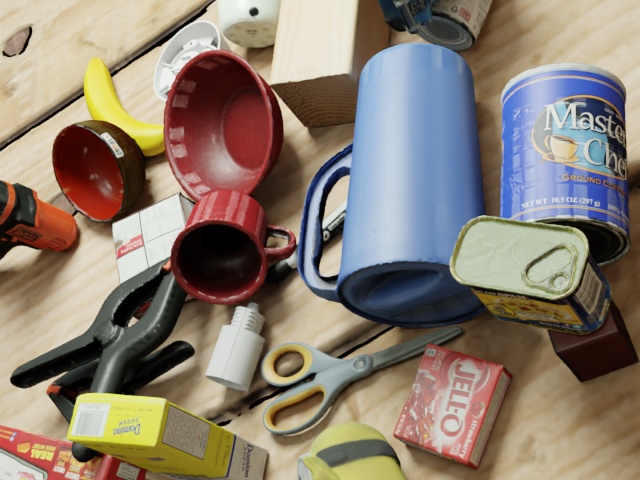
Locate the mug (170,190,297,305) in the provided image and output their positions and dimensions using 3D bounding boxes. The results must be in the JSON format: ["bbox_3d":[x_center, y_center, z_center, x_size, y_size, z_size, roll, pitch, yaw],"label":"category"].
[{"bbox_3d":[-0.081,0.002,1.033,0.117,0.093,0.081,-3,28,5],"label":"mug"}]

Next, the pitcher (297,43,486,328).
[{"bbox_3d":[0.075,-0.051,0.961,0.145,0.149,0.243,136,143,-53],"label":"pitcher"}]

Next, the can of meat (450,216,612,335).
[{"bbox_3d":[0.162,0.029,0.806,0.102,0.083,0.057,9,69,34],"label":"can of meat"}]

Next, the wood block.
[{"bbox_3d":[0.017,-0.231,1.100,0.090,0.090,0.206,-5,64,25],"label":"wood block"}]

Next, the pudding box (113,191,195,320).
[{"bbox_3d":[-0.165,0.017,1.108,0.090,0.039,0.113,-24,60,15],"label":"pudding box"}]

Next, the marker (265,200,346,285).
[{"bbox_3d":[-0.007,0.001,1.044,0.121,0.020,0.020,-41,55,5],"label":"marker"}]

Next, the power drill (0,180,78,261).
[{"bbox_3d":[-0.388,-0.005,1.160,0.188,0.184,0.057,-26,57,26],"label":"power drill"}]

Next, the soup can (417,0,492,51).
[{"bbox_3d":[0.139,-0.249,1.059,0.069,0.068,0.102,14,75,32],"label":"soup can"}]

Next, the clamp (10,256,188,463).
[{"bbox_3d":[-0.196,0.106,1.026,0.210,0.036,0.165,-44,43,-4],"label":"clamp"}]

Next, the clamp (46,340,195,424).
[{"bbox_3d":[-0.197,0.147,1.061,0.172,0.039,0.120,10,70,31],"label":"clamp"}]

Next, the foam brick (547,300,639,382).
[{"bbox_3d":[0.215,0.072,0.856,0.051,0.078,0.053,-24,57,18],"label":"foam brick"}]

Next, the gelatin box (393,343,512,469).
[{"bbox_3d":[0.112,0.140,0.906,0.073,0.030,0.089,15,75,32],"label":"gelatin box"}]

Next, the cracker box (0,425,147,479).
[{"bbox_3d":[-0.272,0.296,1.009,0.164,0.072,0.213,6,70,31],"label":"cracker box"}]

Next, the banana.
[{"bbox_3d":[-0.225,-0.145,1.221,0.069,0.037,0.198,-44,54,-12],"label":"banana"}]

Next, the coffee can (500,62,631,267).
[{"bbox_3d":[0.198,-0.058,0.869,0.103,0.102,0.140,-6,64,25],"label":"coffee can"}]

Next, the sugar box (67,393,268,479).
[{"bbox_3d":[-0.127,0.178,0.925,0.093,0.176,0.048,-1,64,28],"label":"sugar box"}]

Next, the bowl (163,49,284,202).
[{"bbox_3d":[-0.089,-0.114,1.098,0.162,0.055,0.162,6,99,41],"label":"bowl"}]

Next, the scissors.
[{"bbox_3d":[0.025,0.104,0.979,0.202,0.016,0.096,-36,55,8],"label":"scissors"}]
